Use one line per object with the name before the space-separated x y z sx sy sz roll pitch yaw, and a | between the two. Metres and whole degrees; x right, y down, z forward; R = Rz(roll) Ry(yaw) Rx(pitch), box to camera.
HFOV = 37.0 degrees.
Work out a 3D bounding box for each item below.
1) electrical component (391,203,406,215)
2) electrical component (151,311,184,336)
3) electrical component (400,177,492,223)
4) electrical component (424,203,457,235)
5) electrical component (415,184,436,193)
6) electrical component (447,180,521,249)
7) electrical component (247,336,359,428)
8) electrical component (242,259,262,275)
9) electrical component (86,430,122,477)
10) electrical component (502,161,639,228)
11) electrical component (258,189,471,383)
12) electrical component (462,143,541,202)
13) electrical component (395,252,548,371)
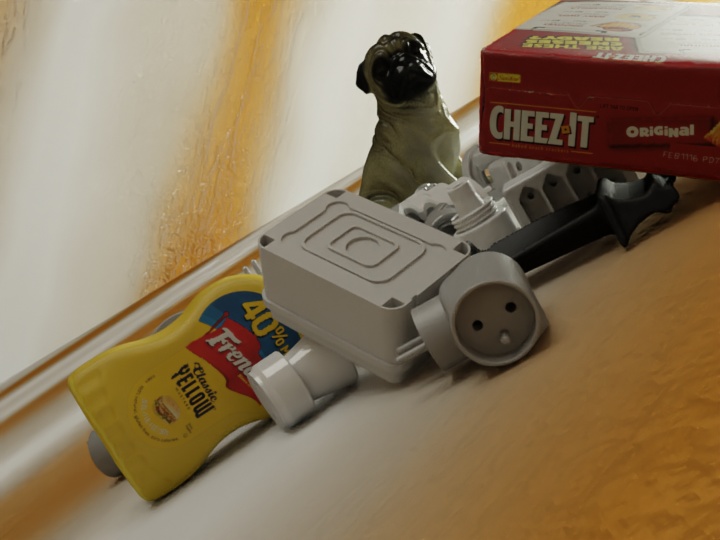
electrical component | 0.000 0.000 0.891 0.113 0.057 0.078 -30 8 7
electrical component | -0.124 0.072 0.828 0.080 0.080 0.051 -32 13 -9
electrical component | 0.081 -0.052 0.927 0.074 0.052 0.138 -34 8 -18
electrical component | 0.066 -0.023 0.821 0.066 0.048 0.055 -48 8 -3
electrical component | 0.082 -0.057 1.003 0.062 0.048 0.048 4 31 41
electrical component | 0.084 -0.033 0.759 0.048 0.062 0.048 -30 7 4
electrical component | -0.035 0.065 0.661 0.055 0.045 0.045 -33 8 -16
electrical component | -0.076 0.028 0.919 0.044 0.079 0.077 -26 9 23
electrical component | -0.166 0.124 0.801 0.078 0.040 0.040 -28 8 17
electrical component | 0.147 -0.059 0.751 0.083 0.047 0.075 -29 6 13
electrical component | 0.003 0.008 0.636 0.113 0.057 0.078 26 47 33
electrical component | 0.131 -0.094 0.980 0.057 0.058 0.078 -15 16 43
electrical component | 0.053 0.028 0.561 0.079 0.044 0.077 -30 8 9
